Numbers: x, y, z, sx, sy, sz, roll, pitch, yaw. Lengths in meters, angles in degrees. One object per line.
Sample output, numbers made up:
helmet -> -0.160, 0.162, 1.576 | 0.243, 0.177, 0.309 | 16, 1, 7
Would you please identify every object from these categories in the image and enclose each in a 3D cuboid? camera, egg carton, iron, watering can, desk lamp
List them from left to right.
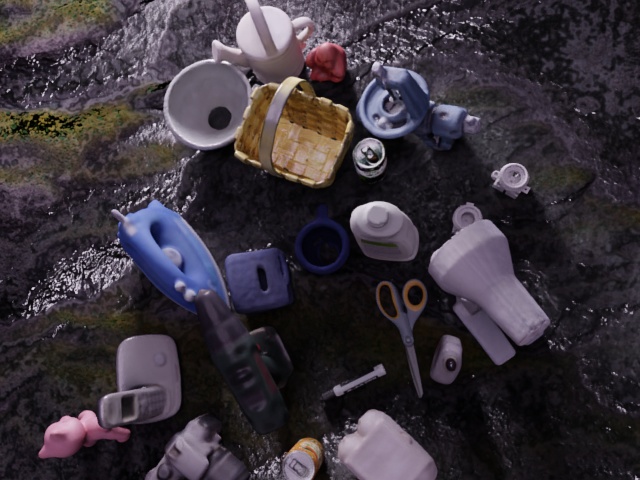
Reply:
iron -> -0.253, 0.044, 0.978 | 0.118, 0.141, 0.258 | -43, 78, 0
camera -> -0.195, 0.383, 0.942 | 0.136, 0.101, 0.143 | 36, 88, 12
watering can -> -0.098, -0.344, 0.986 | 0.173, 0.194, 0.101 | -41, 78, 1
egg carton -> 0.108, 0.353, 0.919 | 0.150, 0.069, 0.107 | 40, 89, 12
desk lamp -> 0.261, 0.083, 0.863 | 0.118, 0.213, 0.203 | -37, 78, 2

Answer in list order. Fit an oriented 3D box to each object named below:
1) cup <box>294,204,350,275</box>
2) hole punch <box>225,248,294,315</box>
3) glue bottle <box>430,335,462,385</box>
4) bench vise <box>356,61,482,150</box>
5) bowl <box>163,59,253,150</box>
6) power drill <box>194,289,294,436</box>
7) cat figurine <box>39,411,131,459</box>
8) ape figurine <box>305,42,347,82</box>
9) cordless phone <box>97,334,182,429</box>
cup -> 0.009, 0.003, 0.971 | 0.091, 0.095, 0.118 | -3, 81, 8
hole punch -> -0.102, 0.068, 0.979 | 0.101, 0.091, 0.108 | -15, 80, 6
glue bottle -> 0.196, 0.186, 0.878 | 0.037, 0.173, 0.078 | 15, 84, 10
bench vise -> 0.155, -0.228, 0.920 | 0.207, 0.220, 0.121 | -1, 81, 8
bowl -> -0.193, -0.237, 1.045 | 0.167, 0.075, 0.167 | -1, 82, 8
power drill -> -0.111, 0.186, 0.903 | 0.075, 0.208, 0.229 | -29, 79, 3
cat figurine -> -0.404, 0.328, 0.970 | 0.127, 0.118, 0.067 | -14, 80, 6
ape figurine -> 0.013, -0.322, 1.019 | 0.076, 0.092, 0.077 | -42, 78, 1
cordless phone -> -0.302, 0.231, 0.936 | 0.094, 0.185, 0.147 | -11, 80, 7
